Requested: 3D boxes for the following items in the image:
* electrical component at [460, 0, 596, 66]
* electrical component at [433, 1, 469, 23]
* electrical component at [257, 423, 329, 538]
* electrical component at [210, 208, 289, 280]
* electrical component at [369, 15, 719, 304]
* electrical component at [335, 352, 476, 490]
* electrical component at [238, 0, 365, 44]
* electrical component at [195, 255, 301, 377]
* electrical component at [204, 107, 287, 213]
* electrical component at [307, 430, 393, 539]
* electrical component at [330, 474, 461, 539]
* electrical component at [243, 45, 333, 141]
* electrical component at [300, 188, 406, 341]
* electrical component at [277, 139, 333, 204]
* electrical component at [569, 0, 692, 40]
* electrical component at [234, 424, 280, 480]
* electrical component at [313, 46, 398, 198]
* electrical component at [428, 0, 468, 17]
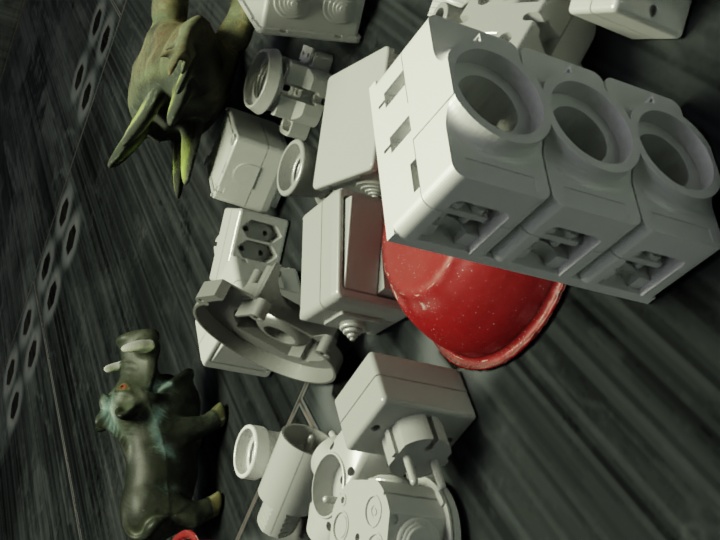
[{"bbox_3d":[0.088,-0.118,0.597,0.054,0.059,0.095,10,61,43],"label":"electrical component"},{"bbox_3d":[0.074,-0.146,0.659,0.048,0.062,0.048,-35,49,52],"label":"electrical component"},{"bbox_3d":[-0.050,0.156,0.774,0.081,0.043,0.043,-68,29,16],"label":"electrical component"},{"bbox_3d":[-0.105,-0.018,0.949,0.077,0.047,0.065,9,86,62],"label":"electrical component"},{"bbox_3d":[0.088,-0.050,0.496,0.061,0.150,0.089,-46,40,46],"label":"electrical component"},{"bbox_3d":[0.031,0.095,0.628,0.047,0.066,0.076,-56,34,32],"label":"electrical component"},{"bbox_3d":[-0.048,-0.229,0.885,0.099,0.100,0.048,-119,36,-52],"label":"electrical component"},{"bbox_3d":[-0.092,0.046,0.881,0.096,0.062,0.061,-57,33,33],"label":"electrical component"},{"bbox_3d":[-0.099,-0.100,0.968,0.061,0.061,0.096,-65,22,21],"label":"electrical component"},{"bbox_3d":[-0.009,0.134,0.706,0.079,0.044,0.077,44,116,58],"label":"electrical component"},{"bbox_3d":[0.020,0.160,0.635,0.080,0.051,0.080,-35,48,52],"label":"electrical component"},{"bbox_3d":[-0.064,-0.157,0.924,0.058,0.057,0.078,40,113,60],"label":"electrical component"},{"bbox_3d":[0.000,0.000,0.731,0.061,0.062,0.096,-34,50,52],"label":"electrical component"},{"bbox_3d":[-0.030,-0.072,0.825,0.045,0.055,0.045,-34,49,52],"label":"electrical component"},{"bbox_3d":[0.152,-0.153,0.533,0.077,0.047,0.065,22,98,62],"label":"electrical component"},{"bbox_3d":[-0.066,0.139,0.809,0.040,0.046,0.040,-35,49,52],"label":"electrical component"},{"bbox_3d":[0.013,-0.100,0.766,0.100,0.048,0.099,-11,68,60],"label":"electrical component"},{"bbox_3d":[0.074,-0.186,0.697,0.043,0.043,0.081,40,113,60],"label":"electrical component"}]
